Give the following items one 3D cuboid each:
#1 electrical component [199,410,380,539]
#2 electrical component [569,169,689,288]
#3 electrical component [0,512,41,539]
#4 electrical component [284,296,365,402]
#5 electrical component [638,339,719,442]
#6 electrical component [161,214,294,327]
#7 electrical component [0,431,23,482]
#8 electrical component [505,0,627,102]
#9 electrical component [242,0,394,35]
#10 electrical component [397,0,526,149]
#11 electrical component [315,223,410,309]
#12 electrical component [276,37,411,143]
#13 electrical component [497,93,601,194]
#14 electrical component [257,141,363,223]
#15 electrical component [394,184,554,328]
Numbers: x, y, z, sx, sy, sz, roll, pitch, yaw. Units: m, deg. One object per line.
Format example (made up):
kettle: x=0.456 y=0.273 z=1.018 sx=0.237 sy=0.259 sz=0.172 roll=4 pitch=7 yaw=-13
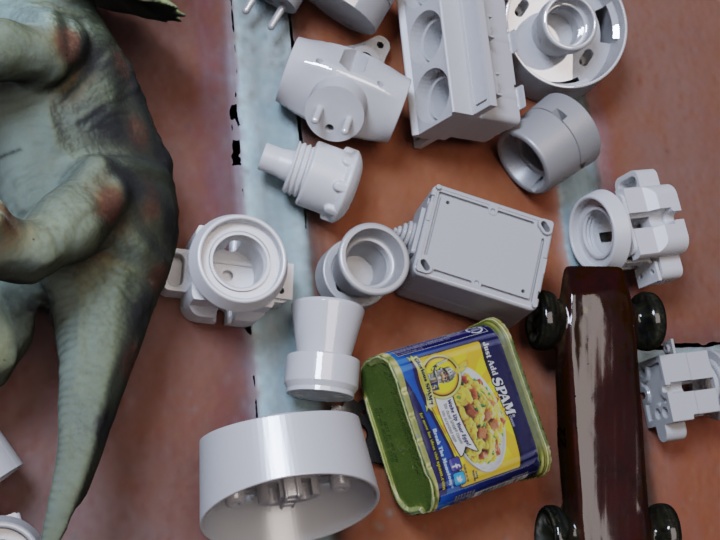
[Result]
electrical component: x=-0.041 y=0.114 z=0.591 sx=0.099 sy=0.099 sz=0.064 roll=-2 pitch=70 yaw=-20
electrical component: x=0.180 y=-0.027 z=0.729 sx=0.057 sy=0.058 sz=0.078 roll=-7 pitch=78 yaw=-24
electrical component: x=-0.185 y=0.150 z=0.549 sx=0.048 sy=0.055 sz=0.066 roll=-17 pitch=81 yaw=-23
electrical component: x=-0.021 y=0.048 z=0.642 sx=0.045 sy=0.045 sz=0.055 roll=10 pitch=73 yaw=-17
electrical component: x=0.222 y=0.079 z=0.721 sx=0.055 sy=0.048 sz=0.066 roll=-6 pitch=77 yaw=-13
electrical component: x=-0.075 y=0.000 z=0.629 sx=0.078 sy=0.057 sz=0.058 roll=7 pitch=73 yaw=-18
electrical component: x=-0.218 y=0.081 z=0.563 sx=0.043 sy=0.043 sz=0.081 roll=-35 pitch=89 yaw=-24
electrical component: x=0.137 y=-0.168 z=0.762 sx=0.099 sy=0.064 sz=0.099 roll=1 pitch=87 yaw=-12
electrical component: x=-0.048 y=-0.191 z=0.696 sx=0.138 sy=0.052 sz=0.073 roll=31 pitch=85 yaw=-9
electrical component: x=0.066 y=-0.149 z=0.714 sx=0.063 sy=0.079 sz=0.121 roll=4 pitch=73 yaw=-34
electrical component: x=0.000 y=0.000 z=0.657 sx=0.045 sy=0.055 sz=0.045 roll=5 pitch=74 yaw=-18
electrical component: x=-0.013 y=-0.105 z=0.671 sx=0.077 sy=0.043 sz=0.079 roll=20 pitch=33 yaw=-4
electrical component: x=0.126 y=-0.084 z=0.727 sx=0.047 sy=0.055 sz=0.055 roll=-36 pitch=89 yaw=-21
electrical component: x=-0.032 y=-0.060 z=0.670 sx=0.062 sy=0.048 sz=0.048 roll=20 pitch=69 yaw=-6
electrical component: x=0.065 y=-0.008 z=0.683 sx=0.096 sy=0.061 sz=0.061 roll=17 pitch=69 yaw=-6
